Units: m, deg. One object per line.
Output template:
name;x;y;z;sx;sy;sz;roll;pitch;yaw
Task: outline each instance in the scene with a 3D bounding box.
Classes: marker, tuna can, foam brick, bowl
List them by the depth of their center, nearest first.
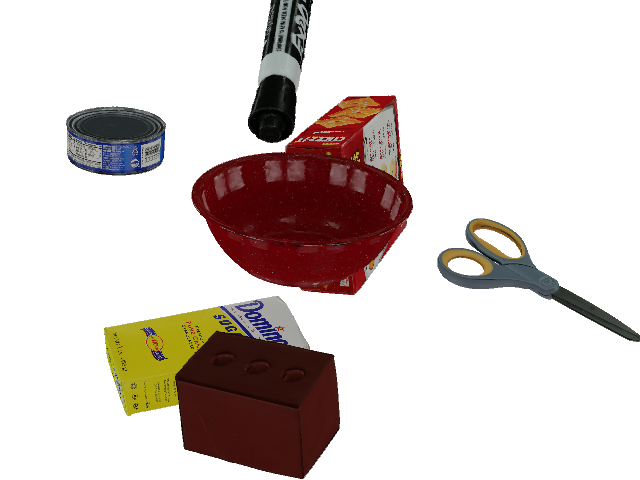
marker;-0.015;-0.086;0.461;0.020;0.121;0.020;3;-42;3
foam brick;-0.035;0.092;0.601;0.078;0.051;0.052;9;28;21
bowl;-0.014;-0.011;0.788;0.162;0.055;0.162;2;26;-1
tuna can;-0.179;-0.088;0.938;0.086;0.034;0.086;5;26;-2

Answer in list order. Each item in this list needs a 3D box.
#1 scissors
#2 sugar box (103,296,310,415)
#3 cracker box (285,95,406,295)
scissors;0.183;0.045;0.959;0.096;0.016;0.202;-23;44;-19
sugar box;-0.106;0.104;0.998;0.176;0.048;0.093;-12;33;-16
cracker box;0.032;-0.057;1.180;0.072;0.164;0.213;1;21;20
